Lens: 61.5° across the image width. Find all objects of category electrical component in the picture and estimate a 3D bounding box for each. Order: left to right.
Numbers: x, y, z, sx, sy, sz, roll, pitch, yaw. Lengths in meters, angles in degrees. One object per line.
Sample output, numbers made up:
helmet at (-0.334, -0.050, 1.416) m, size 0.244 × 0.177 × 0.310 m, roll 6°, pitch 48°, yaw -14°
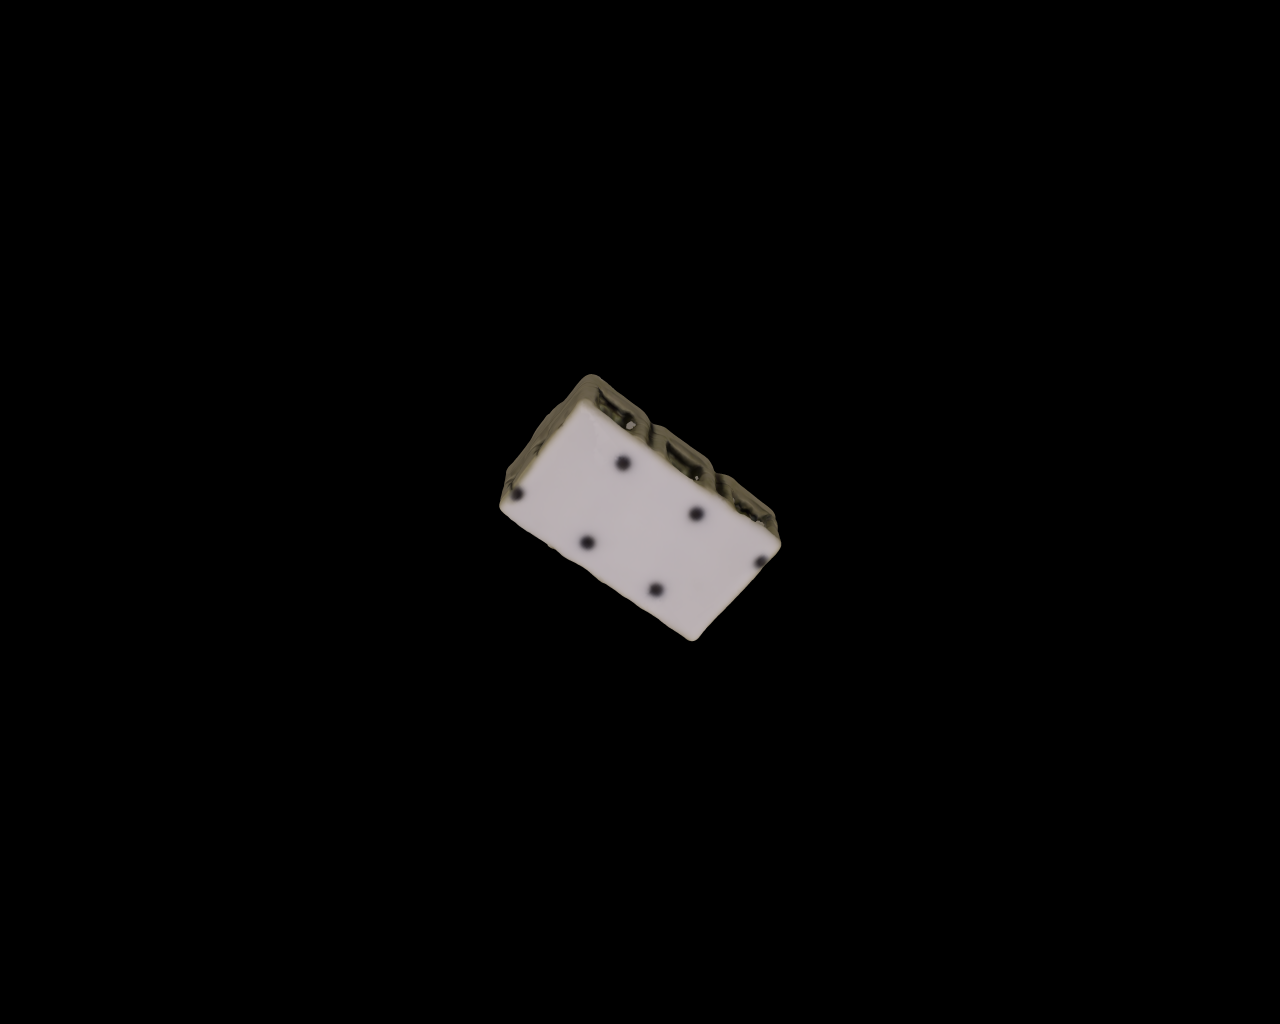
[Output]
electrical component at (0.001, -0.003, 0.650) m, size 0.150 × 0.089 × 0.062 m, roll 36°, pitch 19°, yaw -15°
